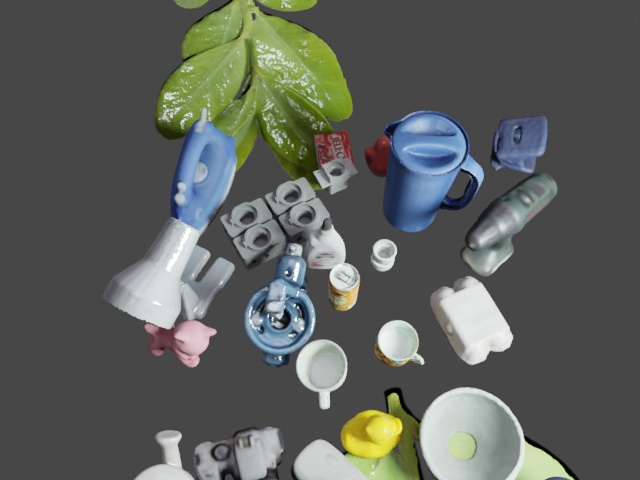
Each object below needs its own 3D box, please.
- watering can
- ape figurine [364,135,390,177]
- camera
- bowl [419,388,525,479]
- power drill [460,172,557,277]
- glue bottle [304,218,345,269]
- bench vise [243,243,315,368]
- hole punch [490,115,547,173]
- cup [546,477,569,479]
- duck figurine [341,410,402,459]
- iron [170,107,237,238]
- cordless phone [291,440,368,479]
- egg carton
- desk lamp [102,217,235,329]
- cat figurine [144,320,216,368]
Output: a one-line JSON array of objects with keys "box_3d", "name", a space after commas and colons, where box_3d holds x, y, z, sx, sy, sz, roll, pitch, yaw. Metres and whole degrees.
[{"box_3d": [-0.233, 0.375, 0.840, 0.101, 0.194, 0.172, -18, 66, -9], "name": "watering can"}, {"box_3d": [0.130, -0.179, 1.174, 0.077, 0.092, 0.076, 16, 65, 7], "name": "ape figurine"}, {"box_3d": [-0.117, 0.373, 0.895, 0.143, 0.101, 0.136, -14, 65, -7], "name": "camera"}, {"box_3d": [0.240, 0.332, 0.937, 0.167, 0.075, 0.167, 1, 64, -1], "name": "bowl"}, {"box_3d": [0.325, -0.018, 1.035, 0.230, 0.208, 0.075, -40, 71, -18], "name": "power drill"}, {"box_3d": [0.010, 0.004, 1.038, 0.078, 0.173, 0.037, -5, 64, -3], "name": "glue bottle"}, {"box_3d": [-0.074, 0.092, 0.967, 0.121, 0.220, 0.207, -7, 64, -4], "name": "bench vise"}, {"box_3d": [0.413, -0.204, 1.193, 0.101, 0.091, 0.109, 12, 64, 5], "name": "hole punch"}, {"box_3d": [0.371, 0.423, 0.884, 0.117, 0.095, 0.092, 24, 66, 10], "name": "cup"}, {"box_3d": [0.087, 0.314, 0.936, 0.104, 0.086, 0.077, -9, 64, -5], "name": "duck figurine"}, {"box_3d": [-0.244, -0.124, 1.113, 0.118, 0.141, 0.258, 9, 64, 4], "name": "iron"}, {"box_3d": [0.024, 0.365, 0.855, 0.147, 0.185, 0.094, 37, 69, 16], "name": "cordless phone"}, {"box_3d": [0.269, 0.144, 1.032, 0.107, 0.069, 0.150, -23, 67, -12], "name": "egg carton"}, {"box_3d": [-0.253, 0.065, 0.980, 0.117, 0.213, 0.203, 25, 66, 11], "name": "desk lamp"}, {"box_3d": [-0.241, 0.168, 0.983, 0.127, 0.118, 0.067, 15, 65, 6], "name": "cat figurine"}]
